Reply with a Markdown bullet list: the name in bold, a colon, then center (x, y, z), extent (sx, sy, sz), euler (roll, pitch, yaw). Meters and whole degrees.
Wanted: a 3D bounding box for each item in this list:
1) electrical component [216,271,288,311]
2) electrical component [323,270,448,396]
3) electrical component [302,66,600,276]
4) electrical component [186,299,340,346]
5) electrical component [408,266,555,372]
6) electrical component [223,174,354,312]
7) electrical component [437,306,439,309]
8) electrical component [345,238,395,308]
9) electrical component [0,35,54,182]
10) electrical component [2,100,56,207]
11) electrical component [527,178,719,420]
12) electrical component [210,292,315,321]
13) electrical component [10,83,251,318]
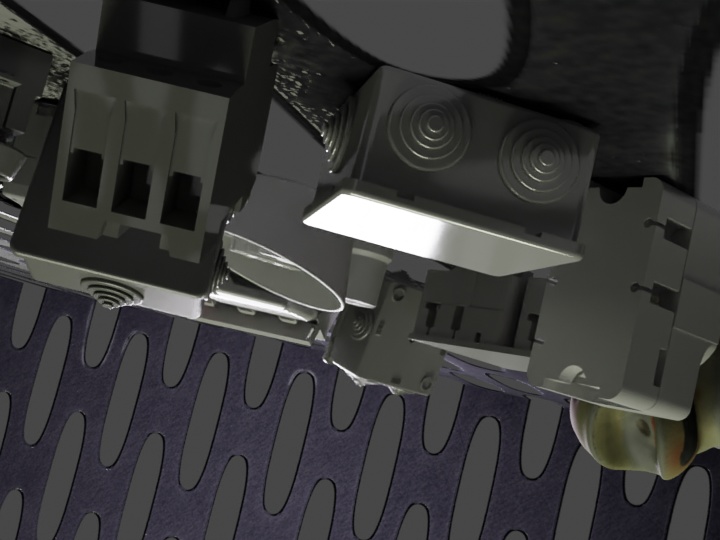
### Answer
- **electrical component**: center (-0.065, -0.009, 0.727), extent (0.047, 0.065, 0.076), euler (14, 173, -2)
- **electrical component**: center (0.030, 0.051, 0.884), extent (0.100, 0.099, 0.048), euler (19, -176, -37)
- **electrical component**: center (0.032, -0.034, 0.405), extent (0.100, 0.048, 0.100), euler (15, 173, -11)
- **electrical component**: center (-0.080, 0.012, 0.894), extent (0.121, 0.078, 0.063), euler (10, 143, 26)
- **electrical component**: center (0.138, 0.038, 0.724), extent (0.105, 0.060, 0.186), euler (19, 171, -38)
- **electrical component**: center (-0.050, -0.019, 0.622), extent (0.099, 0.064, 0.099), euler (14, 173, 2)
- **electrical component**: center (0.082, 0.030, 0.831), extent (0.055, 0.045, 0.045), euler (18, 172, -35)
- **electrical component**: center (0.000, 0.000, 0.747), extent (0.040, 0.046, 0.040), euler (14, 173, 2)
- **electrical component**: center (-0.165, -0.071, 0.468), extent (0.048, 0.055, 0.066), euler (18, 172, -33)
- **electrical component**: center (-0.150, -0.050, 0.583), extent (0.062, 0.061, 0.096), euler (14, 173, 2)
- **electrical component**: center (0.115, 0.013, 0.450), extent (0.056, 0.089, 0.050), euler (19, 171, -37)
- **electrical component**: center (-0.080, -0.004, 0.809), extent (0.096, 0.061, 0.061), euler (12, 173, 17)
- **electrical component**: center (-0.105, -0.030, 0.506), extent (0.100, 0.099, 0.048), euler (14, 160, -4)
